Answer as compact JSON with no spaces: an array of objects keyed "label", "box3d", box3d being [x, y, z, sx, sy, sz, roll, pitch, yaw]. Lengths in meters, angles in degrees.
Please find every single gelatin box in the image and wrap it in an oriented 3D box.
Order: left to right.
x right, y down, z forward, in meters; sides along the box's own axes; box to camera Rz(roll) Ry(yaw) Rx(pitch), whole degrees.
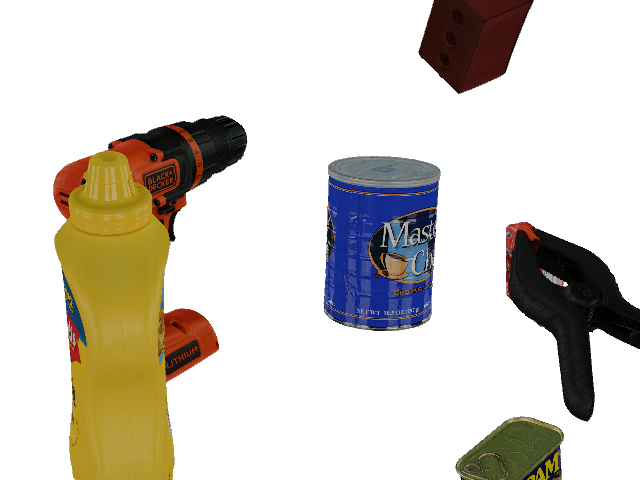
[{"label":"gelatin box","box3d":[0.225,0.034,1.125,0.030,0.089,0.073,-14,29,-16]}]

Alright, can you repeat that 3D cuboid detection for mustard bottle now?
[{"label":"mustard bottle","box3d":[-0.108,0.044,0.565,0.058,0.192,0.096,-3,28,-12]}]

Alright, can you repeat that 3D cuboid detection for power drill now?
[{"label":"power drill","box3d":[-0.119,0.006,0.810,0.057,0.188,0.184,14,26,34]}]

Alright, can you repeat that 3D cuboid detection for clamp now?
[{"label":"clamp","box3d":[0.198,0.051,0.761,0.120,0.039,0.171,-4,45,-20]}]

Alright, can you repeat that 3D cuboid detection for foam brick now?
[{"label":"foam brick","box3d":[0.116,-0.161,0.806,0.051,0.053,0.078,-28,-28,-26]}]

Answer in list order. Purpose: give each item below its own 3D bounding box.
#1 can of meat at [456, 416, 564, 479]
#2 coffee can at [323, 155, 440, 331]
[{"label":"can of meat","box3d":[0.164,0.213,0.906,0.058,0.084,0.101,13,30,41]},{"label":"coffee can","box3d":[0.056,0.000,0.990,0.103,0.140,0.103,2,16,-1]}]
